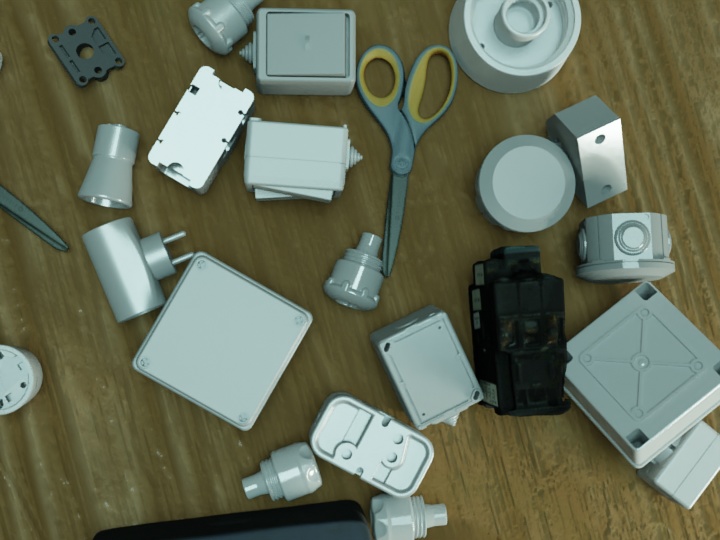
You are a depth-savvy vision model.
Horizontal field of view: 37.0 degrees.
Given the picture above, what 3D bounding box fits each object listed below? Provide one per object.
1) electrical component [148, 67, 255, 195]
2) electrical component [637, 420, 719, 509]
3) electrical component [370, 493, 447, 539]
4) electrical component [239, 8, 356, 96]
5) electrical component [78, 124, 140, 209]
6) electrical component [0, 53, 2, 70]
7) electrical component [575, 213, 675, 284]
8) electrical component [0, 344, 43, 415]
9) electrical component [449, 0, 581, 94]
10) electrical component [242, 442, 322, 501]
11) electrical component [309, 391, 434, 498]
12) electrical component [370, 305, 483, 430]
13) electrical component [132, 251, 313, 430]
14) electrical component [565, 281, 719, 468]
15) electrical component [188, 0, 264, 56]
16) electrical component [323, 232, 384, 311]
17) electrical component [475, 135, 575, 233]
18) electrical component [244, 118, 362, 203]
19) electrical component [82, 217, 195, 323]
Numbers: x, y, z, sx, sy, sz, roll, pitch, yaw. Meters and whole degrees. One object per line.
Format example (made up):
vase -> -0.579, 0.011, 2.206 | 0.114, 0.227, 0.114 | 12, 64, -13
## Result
electrical component -> -0.128, -0.112, 0.883 | 0.050, 0.056, 0.089 | 30, 86, -3
electrical component -> 0.259, 0.149, 0.906 | 0.077, 0.047, 0.065 | 38, 86, -2
electrical component -> 0.040, 0.205, 0.890 | 0.062, 0.043, 0.043 | -4, 88, -6
electrical component -> -0.052, -0.180, 0.888 | 0.096, 0.061, 0.061 | 0, 88, -4
electrical component -> -0.204, -0.087, 0.884 | 0.044, 0.044, 0.065 | 10, 82, -4
electrical component -> -0.329, -0.191, 0.877 | 0.077, 0.043, 0.079 | 26, 83, -4
electrical component -> 0.219, -0.017, 0.894 | 0.080, 0.080, 0.051 | -1, 83, -4
electrical component -> -0.286, 0.087, 0.868 | 0.055, 0.047, 0.055 | 0, 88, -4
electrical component -> 0.133, -0.207, 0.903 | 0.108, 0.060, 0.108 | 0, 88, -5
electrical component -> -0.065, 0.169, 0.883 | 0.062, 0.043, 0.043 | -20, 89, -3
electrical component -> 0.008, 0.141, 0.881 | 0.095, 0.059, 0.053 | 28, 86, -3
electrical component -> 0.056, 0.084, 0.890 | 0.062, 0.061, 0.096 | -26, 98, -5
electrical component -> -0.111, 0.057, 0.877 | 0.109, 0.056, 0.108 | 30, 86, -3
electrical component -> 0.231, 0.085, 0.881 | 0.109, 0.056, 0.108 | -38, 62, -4
electrical component -> -0.108, -0.213, 0.895 | 0.062, 0.048, 0.048 | -42, 91, -12
electrical component -> 0.000, 0.000, 0.895 | 0.048, 0.048, 0.062 | 21, 80, -3
electrical component -> 0.136, -0.070, 0.903 | 0.080, 0.051, 0.080 | 0, 88, -4
electrical component -> -0.047, -0.087, 0.885 | 0.096, 0.062, 0.061 | 4, 88, -4
electrical component -> -0.176, -0.007, 0.881 | 0.079, 0.043, 0.077 | -23, 90, -5
